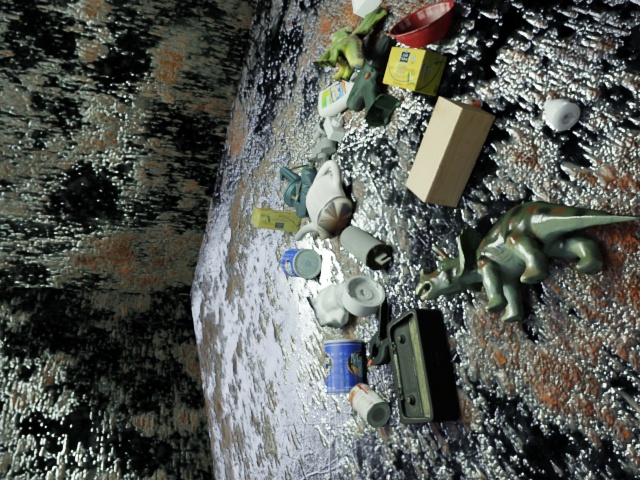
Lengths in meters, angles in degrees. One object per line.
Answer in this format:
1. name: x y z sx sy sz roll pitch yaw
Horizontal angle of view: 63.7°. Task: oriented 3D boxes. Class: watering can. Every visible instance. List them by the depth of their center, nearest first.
1. watering can: 0.005 -0.083 1.648 0.229 0.104 0.341 -115 40 -50

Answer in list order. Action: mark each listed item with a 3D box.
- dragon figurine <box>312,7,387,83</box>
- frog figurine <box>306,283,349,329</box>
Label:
1. dragon figurine: 0.107 -0.585 1.505 0.243 0.121 0.414 -57 26 1
2. frog figurine: 0.057 0.179 1.500 0.158 0.121 0.140 -35 32 13
